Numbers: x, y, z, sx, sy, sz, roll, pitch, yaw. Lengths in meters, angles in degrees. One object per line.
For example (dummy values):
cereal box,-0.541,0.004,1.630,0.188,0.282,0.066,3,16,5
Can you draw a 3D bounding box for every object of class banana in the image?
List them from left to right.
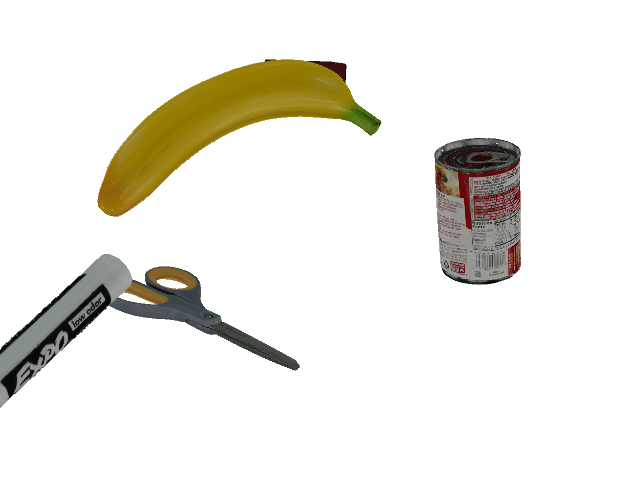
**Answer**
banana,-0.058,-0.076,0.687,0.197,0.070,0.037,-20,-25,-19

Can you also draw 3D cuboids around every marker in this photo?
marker,-0.123,0.048,0.443,0.020,0.020,0.121,0,35,40

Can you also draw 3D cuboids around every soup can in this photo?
soup can,0.129,-0.024,0.864,0.068,0.102,0.068,-5,25,2

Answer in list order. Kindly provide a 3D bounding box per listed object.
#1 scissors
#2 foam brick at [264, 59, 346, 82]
scissors,-0.091,0.060,0.899,0.202,0.016,0.096,16,24,19
foam brick,-0.017,-0.167,1.146,0.078,0.051,0.053,-1,12,-18
